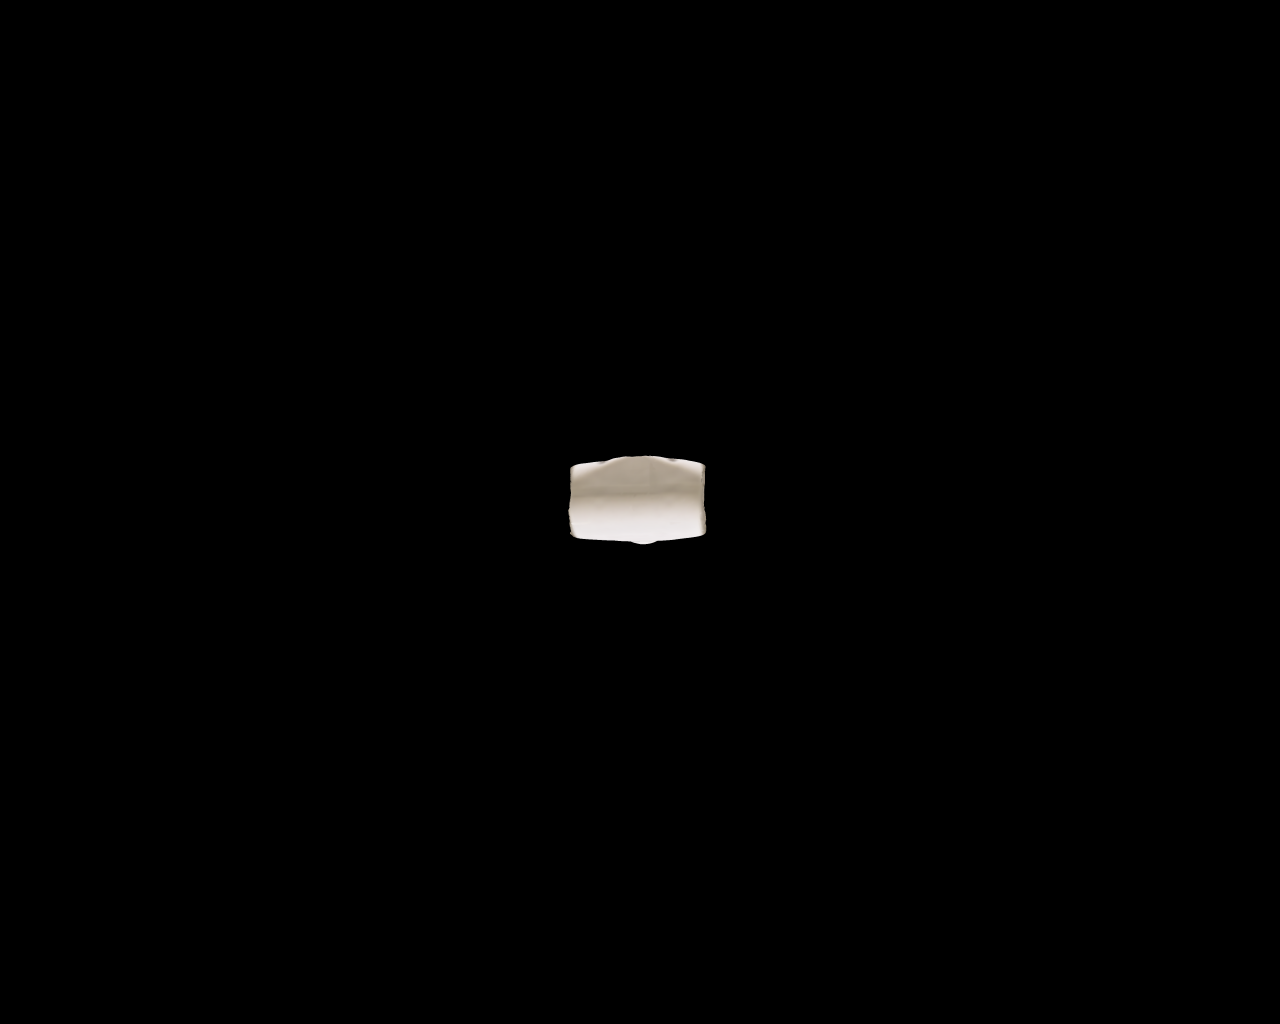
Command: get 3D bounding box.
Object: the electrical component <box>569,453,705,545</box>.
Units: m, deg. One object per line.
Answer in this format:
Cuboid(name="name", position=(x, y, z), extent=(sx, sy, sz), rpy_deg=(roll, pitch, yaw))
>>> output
Cuboid(name="electrical component", position=(0.001, -0.003, 0.650), extent=(0.077, 0.044, 0.079), rpy_deg=(-1, -15, 5))
